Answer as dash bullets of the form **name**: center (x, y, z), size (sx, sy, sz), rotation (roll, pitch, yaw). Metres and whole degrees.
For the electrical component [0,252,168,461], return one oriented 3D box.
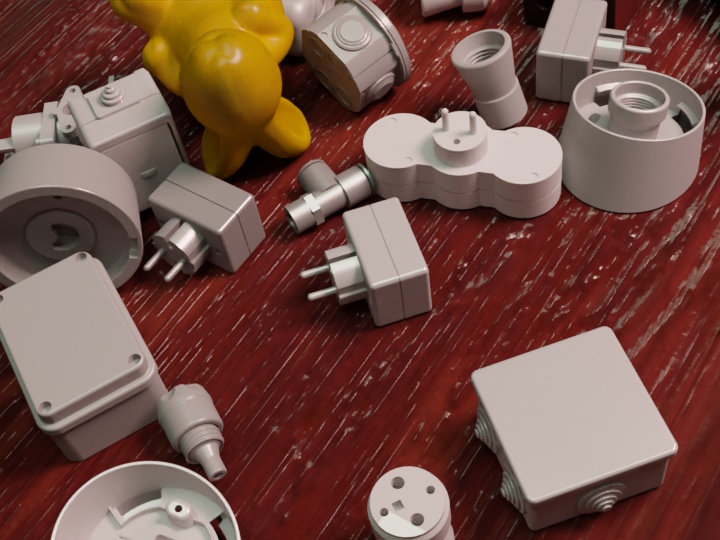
- **electrical component**: center (-0.179, 0.053, 0.686), size (0.078, 0.057, 0.113), rotation (-28, 55, -12)

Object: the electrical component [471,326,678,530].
- **electrical component**: center (0.120, 0.092, 0.618), size (0.100, 0.048, 0.099), rotation (-18, 53, -5)

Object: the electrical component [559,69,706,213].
- **electrical component**: center (0.189, -0.094, 0.750), size (0.099, 0.064, 0.099), rotation (0, 42, 0)

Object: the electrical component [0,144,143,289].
- **electrical component**: center (-0.201, -0.037, 0.728), size (0.108, 0.108, 0.060), rotation (-10, 47, 1)

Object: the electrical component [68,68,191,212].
- **electrical component**: center (-0.162, -0.091, 0.766), size (0.062, 0.096, 0.061), rotation (-26, 55, -10)

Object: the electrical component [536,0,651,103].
- **electrical component**: center (0.175, -0.160, 0.796), size (0.077, 0.047, 0.065), rotation (12, 57, 17)

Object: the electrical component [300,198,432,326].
- **electrical component**: center (0.000, 0.000, 0.704), size (0.077, 0.047, 0.065), rotation (-17, 54, -5)

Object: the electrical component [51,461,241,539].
- **electrical component**: center (-0.113, 0.161, 0.593), size (0.099, 0.064, 0.099), rotation (-4, 53, 6)

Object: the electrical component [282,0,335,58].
- **electrical component**: center (-0.049, -0.220, 0.870), size (0.059, 0.053, 0.095), rotation (13, 57, 17)

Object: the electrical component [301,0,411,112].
- **electrical component**: center (-0.003, -0.163, 0.806), size (0.051, 0.080, 0.080), rotation (-39, 58, -13)

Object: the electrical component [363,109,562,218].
- **electrical component**: center (0.070, -0.084, 0.739), size (0.138, 0.073, 0.052), rotation (9, 56, 15)

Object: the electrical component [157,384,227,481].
- **electrical component**: center (-0.099, 0.100, 0.654), size (0.035, 0.035, 0.061), rotation (-27, 57, -11)

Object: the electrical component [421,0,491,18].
- **electrical component**: center (0.076, -0.228, 0.863), size (0.055, 0.045, 0.045), rotation (-5, 53, 5)

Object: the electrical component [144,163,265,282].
- **electrical component**: center (-0.116, -0.023, 0.739), size (0.066, 0.047, 0.076), rotation (26, 61, 24)

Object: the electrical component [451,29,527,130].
- **electrical component**: center (0.097, -0.135, 0.778), size (0.044, 0.065, 0.044), rotation (-16, 41, 15)

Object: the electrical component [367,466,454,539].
- **electrical component**: center (0.028, 0.139, 0.593), size (0.045, 0.055, 0.045), rotation (-4, 53, 6)
